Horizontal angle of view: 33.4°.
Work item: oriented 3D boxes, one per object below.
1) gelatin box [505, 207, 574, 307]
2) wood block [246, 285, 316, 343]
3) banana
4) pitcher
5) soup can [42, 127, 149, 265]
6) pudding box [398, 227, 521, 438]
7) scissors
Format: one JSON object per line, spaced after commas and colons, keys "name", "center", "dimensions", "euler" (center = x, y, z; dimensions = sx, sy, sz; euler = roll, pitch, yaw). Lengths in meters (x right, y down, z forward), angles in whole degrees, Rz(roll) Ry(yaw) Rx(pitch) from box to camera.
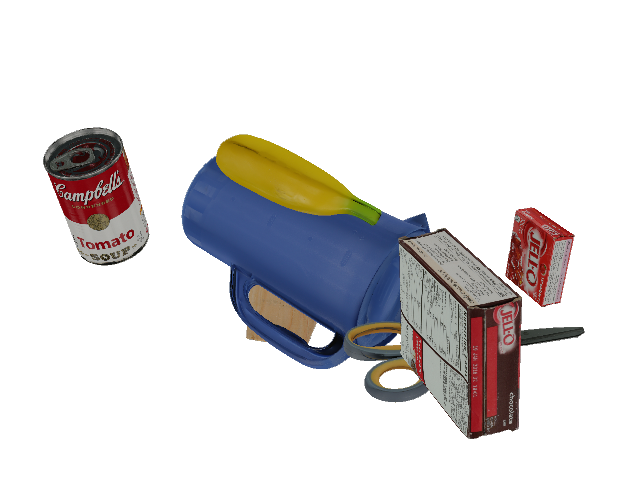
{"name": "gelatin box", "center": [0.243, 0.018, 1.195], "dimensions": [0.030, 0.089, 0.073], "euler": [-10, 31, -24]}
{"name": "wood block", "center": [-0.046, 0.033, 1.489], "dimensions": [0.090, 0.206, 0.090], "euler": [8, 22, 7]}
{"name": "banana", "center": [-0.037, -0.048, 0.780], "dimensions": [0.069, 0.037, 0.198], "euler": [39, -6, -36]}
{"name": "pitcher", "center": [-0.024, 0.011, 1.063], "dimensions": [0.243, 0.145, 0.149], "euler": [27, 28, 27]}
{"name": "soup can", "center": [-0.192, -0.037, 0.924], "dimensions": [0.068, 0.102, 0.068], "euler": [-6, 42, 5]}
{"name": "pudding box", "center": [0.084, 0.054, 0.661], "dimensions": [0.039, 0.090, 0.114], "euler": [-10, 25, -17]}
{"name": "scissors", "center": [0.118, 0.098, 0.871], "dimensions": [0.202, 0.016, 0.096], "euler": [3, 37, 4]}
